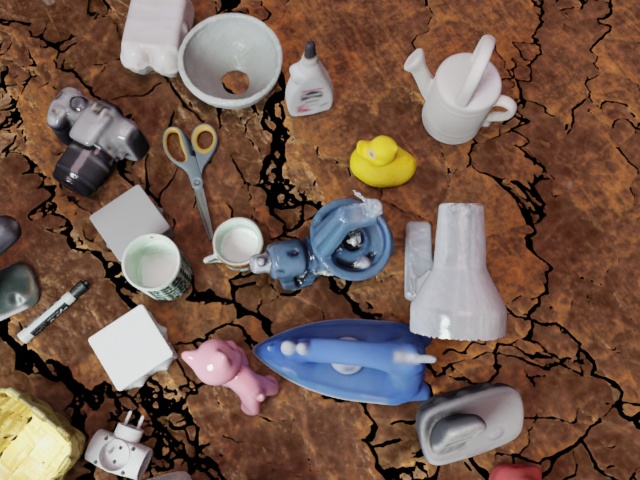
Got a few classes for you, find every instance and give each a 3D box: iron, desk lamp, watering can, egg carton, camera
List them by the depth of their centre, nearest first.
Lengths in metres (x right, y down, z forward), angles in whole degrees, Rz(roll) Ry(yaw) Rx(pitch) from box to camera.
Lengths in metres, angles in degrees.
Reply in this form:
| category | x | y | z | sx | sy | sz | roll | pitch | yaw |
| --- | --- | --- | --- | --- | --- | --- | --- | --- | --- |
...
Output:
| category | x | y | z | sx | sy | sz | roll | pitch | yaw |
| --- | --- | --- | --- | --- | --- | --- | --- | --- | --- |
| desk lamp | 0.173 | 0.044 | 0.772 | 0.118 | 0.213 | 0.203 | 1 | 74 | 0 |
| iron | 0.030 | 0.157 | 0.775 | 0.258 | 0.141 | 0.119 | 4 | 74 | 0 |
| watering can | 0.211 | -0.231 | 0.861 | 0.173 | 0.194 | 0.101 | 3 | 74 | 0 |
| camera | -0.361 | -0.148 | 0.875 | 0.143 | 0.101 | 0.137 | 27 | 76 | 7 |
| egg carton | -0.267 | -0.343 | 0.949 | 0.107 | 0.069 | 0.150 | 5 | 74 | 0 |

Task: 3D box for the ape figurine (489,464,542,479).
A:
| category | x | y | z | sx | sy | sz | roll | pitch | yaw |
| --- | --- | --- | --- | --- | --- | --- | --- | --- | --- |
| ape figurine | 0.268 | 0.332 | 0.755 | 0.078 | 0.092 | 0.076 | -42 | 79 | -11 |

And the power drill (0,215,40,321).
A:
| category | x | y | z | sx | sy | sz | roll | pitch | yaw |
| --- | --- | --- | --- | --- | --- | --- | --- | --- | --- |
| power drill | -0.467 | 0.051 | 0.761 | 0.230 | 0.208 | 0.075 | -26 | 76 | -8 |

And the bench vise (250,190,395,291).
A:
| category | x | y | z | sx | sy | sz | roll | pitch | yaw |
| --- | --- | --- | --- | --- | --- | --- | --- | --- | --- |
| bench vise | 0.013 | 0.013 | 0.775 | 0.207 | 0.220 | 0.121 | -32 | 77 | -9 |

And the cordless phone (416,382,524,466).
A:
| category | x | y | z | sx | sy | sz | roll | pitch | yaw |
| --- | --- | --- | --- | --- | --- | --- | --- | --- | --- |
| cordless phone | 0.203 | 0.235 | 0.733 | 0.147 | 0.185 | 0.094 | -19 | 75 | -6 |

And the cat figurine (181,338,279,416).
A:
| category | x | y | z | sx | sy | sz | roll | pitch | yaw |
| --- | --- | --- | --- | --- | --- | --- | --- | --- | --- |
| cat figurine | -0.120 | 0.180 | 0.778 | 0.127 | 0.118 | 0.067 | 37 | 77 | 9 |

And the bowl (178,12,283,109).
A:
| category | x | y | z | sx | sy | sz | roll | pitch | yaw |
| --- | --- | --- | --- | --- | --- | --- | --- | --- | --- |
| bowl | -0.141 | -0.277 | 0.929 | 0.167 | 0.075 | 0.167 | 0 | 74 | -1 |

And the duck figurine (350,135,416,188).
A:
| category | x | y | z | sx | sy | sz | roll | pitch | yaw |
| --- | --- | --- | --- | --- | --- | --- | --- | --- | --- |
| duck figurine | 0.100 | -0.129 | 0.886 | 0.104 | 0.086 | 0.077 | 12 | 74 | 2 |

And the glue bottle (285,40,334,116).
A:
| category | x | y | z | sx | sy | sz | roll | pitch | yaw |
| --- | --- | --- | --- | --- | --- | --- | --- | --- | --- |
| glue bottle | -0.016 | -0.248 | 0.872 | 0.078 | 0.173 | 0.037 | -17 | 75 | -5 |
